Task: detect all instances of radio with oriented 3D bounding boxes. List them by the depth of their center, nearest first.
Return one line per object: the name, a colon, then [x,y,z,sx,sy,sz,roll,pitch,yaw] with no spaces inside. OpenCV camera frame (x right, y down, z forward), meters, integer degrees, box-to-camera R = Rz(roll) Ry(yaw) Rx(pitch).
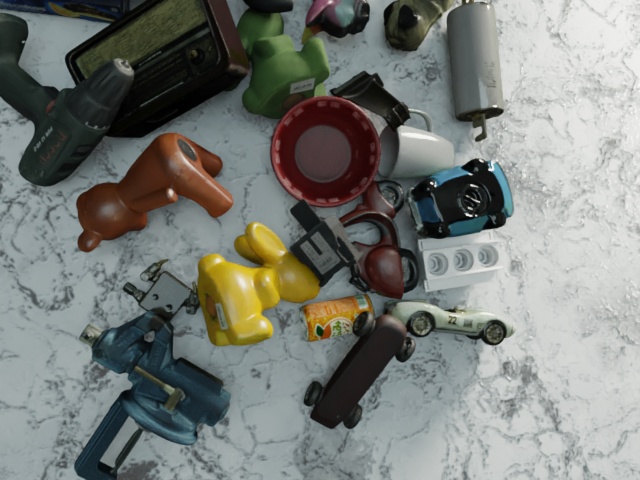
radio: [-0.217,-0.236,0.724,0.230,0.073,0.131,-22,93,21]

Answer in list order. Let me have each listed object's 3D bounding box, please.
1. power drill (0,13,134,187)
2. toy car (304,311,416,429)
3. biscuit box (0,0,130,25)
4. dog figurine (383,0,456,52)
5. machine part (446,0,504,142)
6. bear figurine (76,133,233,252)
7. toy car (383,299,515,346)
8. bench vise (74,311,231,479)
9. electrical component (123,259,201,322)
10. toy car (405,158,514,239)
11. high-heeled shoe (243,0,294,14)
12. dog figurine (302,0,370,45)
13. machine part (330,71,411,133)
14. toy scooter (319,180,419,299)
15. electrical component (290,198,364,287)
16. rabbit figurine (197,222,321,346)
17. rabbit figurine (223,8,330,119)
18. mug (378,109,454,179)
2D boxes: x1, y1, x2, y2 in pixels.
power drill: [-0.359,-0.200,0.707,0.207,0.086,0.232,43,118,1]
toy car: [0.054,0.191,0.786,0.089,0.053,0.202,29,107,-12]
biscuit box: [-0.378,-0.356,0.759,0.203,0.059,0.062,3,86,-9]
dog figurine: [0.177,-0.390,0.803,0.121,0.172,0.190,26,76,4]
machine part: [0.246,-0.278,0.850,0.079,0.079,0.243,-3,86,-10]
bear figurine: [-0.239,-0.055,0.750,0.196,0.120,0.131,-39,139,15]
toy car: [0.197,0.123,0.821,0.202,0.073,0.056,7,87,-9]
bench vise: [-0.249,0.223,0.710,0.223,0.129,0.240,35,82,-21]
electrical component: [-0.220,0.075,0.768,0.102,0.045,0.078,44,80,-5]
toy car: [0.202,-0.052,0.817,0.162,0.103,0.109,-19,86,-10]
high-heeled shoe: [-0.063,-0.438,0.784,0.145,0.086,0.249,25,69,0]
dog figurine: [0.008,-0.411,0.806,0.191,0.108,0.219,29,85,-8]
machine part: [0.080,-0.211,0.807,0.084,0.039,0.139,-28,49,-15]
toy scooter: [0.069,0.005,0.807,0.135,0.075,0.183,-9,86,-9]
electrical component: [-0.002,-0.002,0.763,0.075,0.048,0.119,-34,92,25]
rabbit figurine: [-0.084,0.062,0.771,0.173,0.122,0.162,-13,77,-27]
rabbit figurine: [-0.080,-0.266,0.795,0.159,0.121,0.170,-21,72,-3]
mug: [0.150,-0.143,0.831,0.107,0.081,0.109,5,85,-21]
